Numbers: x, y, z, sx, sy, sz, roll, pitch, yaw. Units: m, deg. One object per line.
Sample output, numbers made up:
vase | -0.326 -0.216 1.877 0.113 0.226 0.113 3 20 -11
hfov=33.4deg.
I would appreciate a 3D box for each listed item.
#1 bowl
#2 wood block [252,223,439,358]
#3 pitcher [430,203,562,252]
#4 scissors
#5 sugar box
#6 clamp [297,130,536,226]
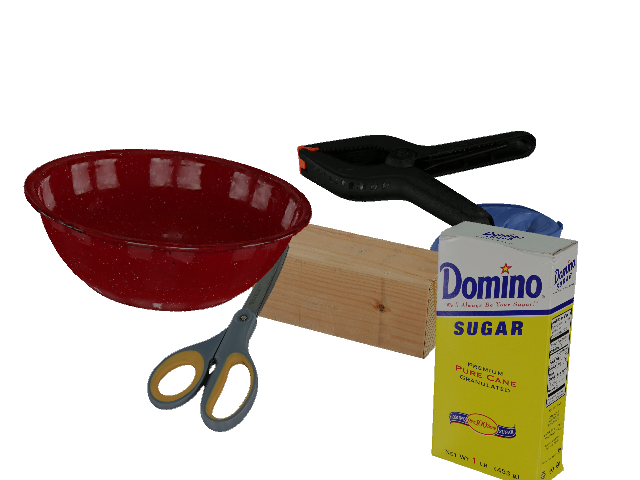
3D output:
bowl | -0.088 -0.003 0.612 0.162 0.055 0.162 7 20 -3
wood block | 0.036 0.050 1.174 0.206 0.091 0.090 13 26 23
pitcher | 0.213 0.083 1.326 0.149 0.243 0.144 7 20 15
scissors | -0.082 0.073 0.871 0.096 0.016 0.201 -2 42 7
sugar box | 0.129 0.081 0.764 0.093 0.176 0.048 11 21 37
clamp | 0.082 -0.065 0.949 0.210 0.036 0.164 12 35 27
